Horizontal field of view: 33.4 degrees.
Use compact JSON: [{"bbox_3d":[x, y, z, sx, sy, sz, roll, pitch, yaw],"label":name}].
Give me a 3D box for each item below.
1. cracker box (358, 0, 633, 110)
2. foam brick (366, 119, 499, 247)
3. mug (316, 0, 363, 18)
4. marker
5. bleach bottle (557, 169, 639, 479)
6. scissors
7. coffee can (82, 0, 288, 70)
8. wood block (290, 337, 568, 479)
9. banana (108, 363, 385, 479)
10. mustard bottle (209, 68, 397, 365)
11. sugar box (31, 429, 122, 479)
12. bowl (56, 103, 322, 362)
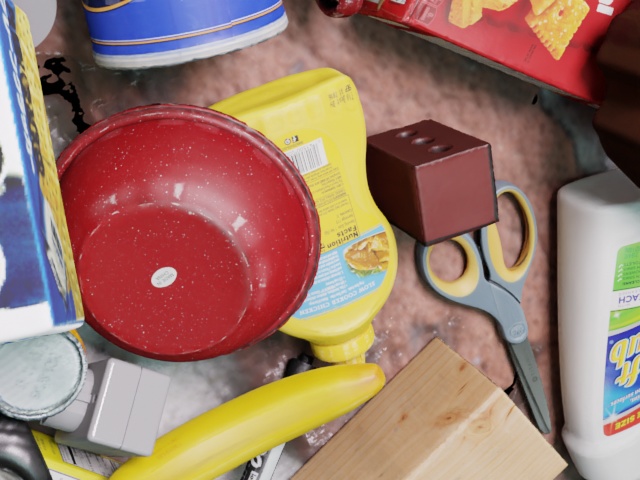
[{"bbox_3d":[0.149,-0.174,0.635,0.213,0.072,0.164,16,101,-27],"label":"cracker box"},{"bbox_3d":[0.065,-0.037,0.646,0.053,0.078,0.051,-19,113,-17],"label":"foam brick"},{"bbox_3d":[0.010,-0.179,0.572,0.093,0.082,0.117,-8,110,-19],"label":"mug"},{"bbox_3d":[-0.031,0.129,0.679,0.020,0.020,0.121,29,78,-27],"label":"marker"},{"bbox_3d":[0.219,0.077,0.756,0.102,0.068,0.251,-14,115,-17],"label":"bleach bottle"},{"bbox_3d":[0.115,0.058,0.733,0.096,0.016,0.202,-12,112,-16],"label":"scissors"},{"bbox_3d":[-0.078,-0.166,0.530,0.102,0.103,0.140,-17,113,-16],"label":"coffee can"},{"bbox_3d":[0.046,0.176,0.705,0.206,0.090,0.090,-44,118,-3],"label":"wood block"},{"bbox_3d":[-0.053,0.123,0.635,0.197,0.070,0.037,-27,108,-22],"label":"banana"},{"bbox_3d":[-0.004,0.001,0.641,0.096,0.058,0.191,-22,114,-12],"label":"mustard bottle"},{"bbox_3d":[-0.158,0.174,0.647,0.176,0.048,0.093,29,93,-31],"label":"sugar box"},{"bbox_3d":[-0.080,0.010,0.583,0.162,0.055,0.162,1,116,2],"label":"bowl"}]
